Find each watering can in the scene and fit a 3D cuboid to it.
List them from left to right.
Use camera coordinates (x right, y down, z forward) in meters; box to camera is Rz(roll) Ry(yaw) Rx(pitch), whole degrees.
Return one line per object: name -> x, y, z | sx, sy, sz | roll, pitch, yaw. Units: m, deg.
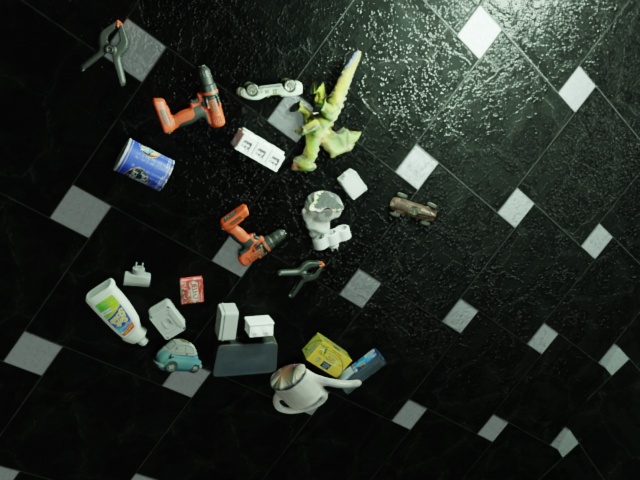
watering can -> -0.038, 0.547, 1.937 | 0.346, 0.106, 0.220 | -27, 120, 13

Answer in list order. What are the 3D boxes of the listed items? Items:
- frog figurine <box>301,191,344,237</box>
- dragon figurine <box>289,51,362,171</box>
frog figurine -> 0.005, -0.088, 1.751 | 0.138, 0.125, 0.156 | -18, 152, -21
dragon figurine -> 0.043, -0.382, 1.658 | 0.409, 0.124, 0.239 | -45, 135, 3
